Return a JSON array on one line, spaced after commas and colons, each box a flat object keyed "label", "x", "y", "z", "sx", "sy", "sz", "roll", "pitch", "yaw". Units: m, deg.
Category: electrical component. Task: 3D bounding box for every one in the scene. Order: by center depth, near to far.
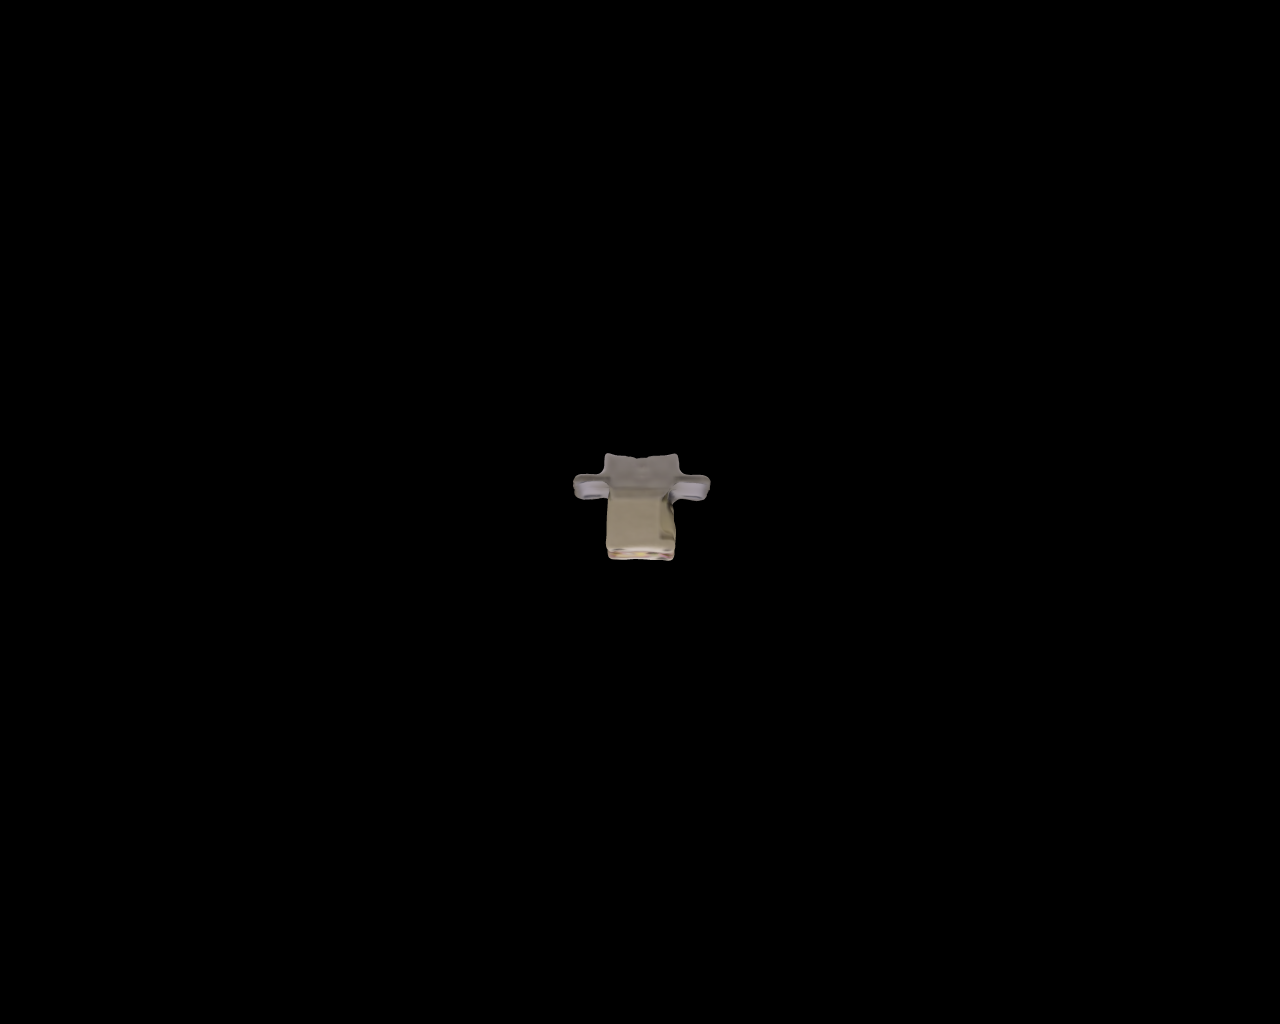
[{"label": "electrical component", "x": 0.001, "y": -0.003, "z": 0.650, "sx": 0.081, "sy": 0.064, "sz": 0.042, "roll": 0, "pitch": -15, "yaw": 0}]
